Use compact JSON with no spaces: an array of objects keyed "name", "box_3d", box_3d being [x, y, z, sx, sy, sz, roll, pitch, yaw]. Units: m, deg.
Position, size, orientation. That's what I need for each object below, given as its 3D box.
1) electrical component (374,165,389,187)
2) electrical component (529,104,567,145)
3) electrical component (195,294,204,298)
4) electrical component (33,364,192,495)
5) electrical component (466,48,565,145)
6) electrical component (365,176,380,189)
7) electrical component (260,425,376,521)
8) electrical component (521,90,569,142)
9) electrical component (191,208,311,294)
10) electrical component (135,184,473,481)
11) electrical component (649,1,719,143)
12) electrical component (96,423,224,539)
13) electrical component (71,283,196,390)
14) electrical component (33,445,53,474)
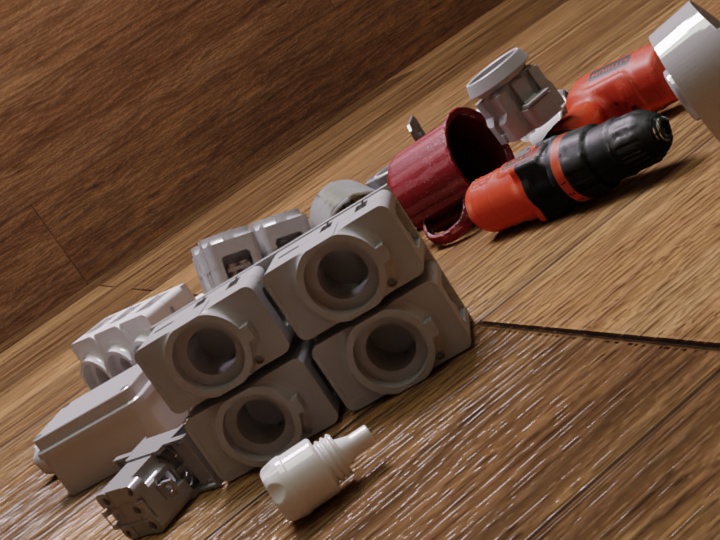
[{"name":"electrical component","box_3d":[0.049,-0.073,1.039,0.044,0.065,0.044,-32,11,7]},{"name":"electrical component","box_3d":[0.181,-0.125,0.968,0.040,0.040,0.046,-41,8,-35]},{"name":"electrical component","box_3d":[-0.172,0.064,1.113,0.066,0.047,0.077,-35,12,-11]},{"name":"electrical component","box_3d":[-0.209,0.130,0.911,0.113,0.057,0.078,-30,12,17]},{"name":"electrical component","box_3d":[0.123,-0.141,0.869,0.058,0.057,0.078,-40,10,-11]},{"name":"electrical component","box_3d":[0.049,-0.084,1.116,0.062,0.061,0.096,-34,4,-3]},{"name":"electrical component","box_3d":[-0.020,0.103,0.568,0.061,0.035,0.035,-33,11,-7]},{"name":"electrical component","box_3d":[0.188,-0.149,1.024,0.081,0.043,0.043,-4,30,49]},{"name":"electrical component","box_3d":[-0.113,-0.014,1.122,0.105,0.060,0.186,-19,1,-13]},{"name":"electrical component","box_3d":[-0.035,0.043,0.680,0.186,0.105,0.060,-31,12,12]},{"name":"electrical component","box_3d":[0.236,-0.130,0.698,0.064,0.099,0.099,-35,10,23]},{"name":"electrical component","box_3d":[-0.135,0.140,0.707,0.081,0.042,0.064,-24,16,41]},{"name":"electrical component","box_3d":[-0.198,0.080,1.005,0.150,0.089,0.062,-20,17,47]},{"name":"electrical component","box_3d":[-0.271,0.165,0.994,0.061,0.035,0.035,-26,13,25]}]
